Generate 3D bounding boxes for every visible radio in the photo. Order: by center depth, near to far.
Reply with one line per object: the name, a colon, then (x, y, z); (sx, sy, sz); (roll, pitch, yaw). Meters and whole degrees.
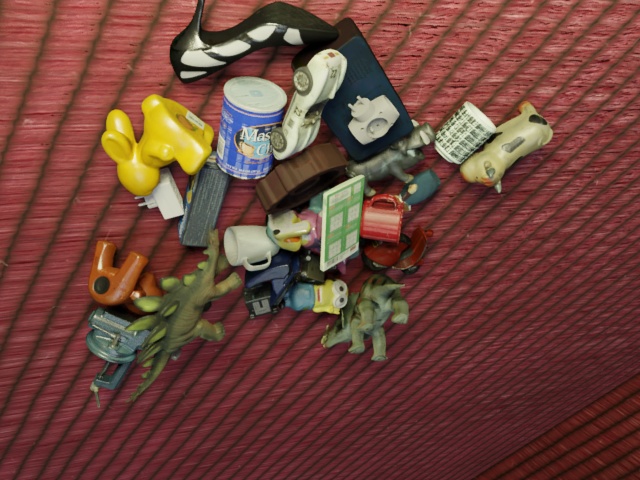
radio: (0.059, -0.251, 0.937); (0.131, 0.073, 0.229); (-31, 135, 15)

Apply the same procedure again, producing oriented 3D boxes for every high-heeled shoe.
high-heeled shoe: (-0.103, -0.290, 0.834); (0.249, 0.086, 0.145); (5, 136, -19)

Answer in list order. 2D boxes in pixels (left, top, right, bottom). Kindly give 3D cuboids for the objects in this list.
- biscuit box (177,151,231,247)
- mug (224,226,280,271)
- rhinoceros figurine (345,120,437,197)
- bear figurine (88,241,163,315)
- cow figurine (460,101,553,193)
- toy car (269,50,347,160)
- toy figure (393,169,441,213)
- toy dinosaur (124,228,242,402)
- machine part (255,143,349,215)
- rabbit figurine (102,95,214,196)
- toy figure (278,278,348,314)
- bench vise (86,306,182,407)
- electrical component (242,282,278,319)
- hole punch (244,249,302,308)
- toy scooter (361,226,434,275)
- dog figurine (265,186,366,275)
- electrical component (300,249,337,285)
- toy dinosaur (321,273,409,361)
biscuit box: (-0.225, -0.075, 1.028); (0.063, 0.059, 0.202); (4, 133, -25)
mug: (-0.134, 0.015, 1.127); (0.107, 0.110, 0.080); (-10, 136, -30)
rhinoceros figurine: (0.139, -0.166, 1.060); (0.190, 0.073, 0.112); (-26, 127, 11)
bear figurine: (-0.385, 0.090, 1.121); (0.132, 0.120, 0.195); (-71, 159, -5)
cow figurine: (0.373, -0.178, 1.084); (0.195, 0.127, 0.085); (-32, 133, 11)
toy car: (-0.021, -0.205, 0.844); (0.073, 0.056, 0.201); (-36, 163, -44)
toy figure: (0.191, -0.090, 1.164); (0.064, 0.058, 0.154); (30, 124, -33)
toy dinosaur: (-0.298, 0.170, 1.120); (0.198, 0.105, 0.470); (-8, 132, -44)
machine part: (-0.035, -0.113, 0.988); (0.179, 0.056, 0.179); (-30, 175, -3)
rabbit figurine: (-0.281, -0.144, 0.891); (0.162, 0.122, 0.173); (29, 121, -34)
toy figure: (-0.017, 0.128, 1.298); (0.180, 0.089, 0.082); (-3, 115, -16)
bench vise: (-0.448, 0.261, 1.242); (0.223, 0.129, 0.240); (26, 105, -29)
electrical component: (-0.145, 0.132, 1.284); (0.075, 0.048, 0.119); (-12, 139, -9)
hole punch: (-0.102, 0.067, 1.177); (0.092, 0.142, 0.115); (36, 106, -14)
toy scooter: (0.193, 0.017, 1.265); (0.184, 0.075, 0.135); (12, 130, -34)
dog figurine: (-0.002, -0.003, 1.151); (0.192, 0.109, 0.219); (-23, 140, 1)
electrical component: (-0.012, 0.058, 1.243); (0.102, 0.078, 0.045); (27, 145, -32)
toy dinosaur: (0.128, 0.156, 1.290); (0.131, 0.192, 0.404); (8, 138, -17)
